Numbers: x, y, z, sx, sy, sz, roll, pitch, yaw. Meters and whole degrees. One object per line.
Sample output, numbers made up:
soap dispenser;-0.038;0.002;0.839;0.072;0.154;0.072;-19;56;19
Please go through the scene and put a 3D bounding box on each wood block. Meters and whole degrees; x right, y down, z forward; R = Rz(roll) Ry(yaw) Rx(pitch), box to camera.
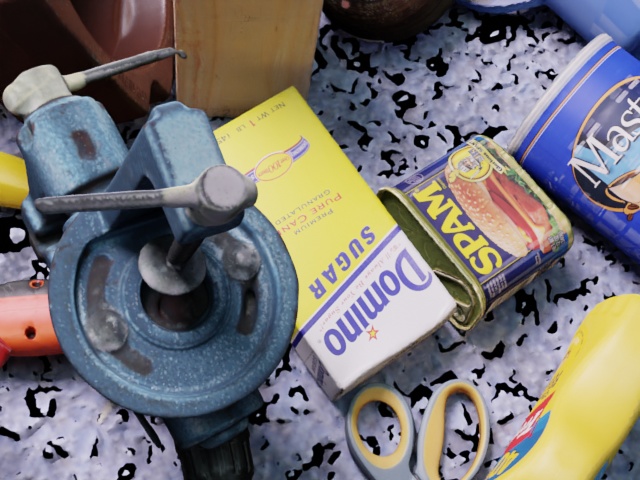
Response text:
wood block;-0.044;-0.167;0.653;0.090;0.206;0.091;1;64;-6

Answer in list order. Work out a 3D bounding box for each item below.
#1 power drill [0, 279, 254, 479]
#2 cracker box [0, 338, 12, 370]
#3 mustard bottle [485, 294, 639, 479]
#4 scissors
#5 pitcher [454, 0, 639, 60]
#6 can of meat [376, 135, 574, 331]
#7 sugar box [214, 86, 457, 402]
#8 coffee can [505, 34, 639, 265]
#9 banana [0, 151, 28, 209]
power drill;-0.139;0.077;0.612;0.187;0.057;0.184;-9;63;-13
cracker box;-0.276;0.084;0.522;0.214;0.072;0.164;8;56;41
mustard bottle;0.132;0.123;0.598;0.058;0.096;0.191;35;66;9
scissors;0.041;0.166;0.612;0.096;0.016;0.201;20;64;5
pitcher;0.162;-0.235;0.762;0.144;0.149;0.243;-32;75;-35
can of meat;0.097;-0.007;0.678;0.083;0.057;0.102;-32;72;-22
sugar box;-0.004;0.001;0.659;0.093;0.048;0.176;-34;77;-18
coffee can;0.204;-0.049;0.683;0.140;0.103;0.102;41;67;12
banana;-0.252;-0.034;0.643;0.197;0.037;0.070;-7;50;-33
